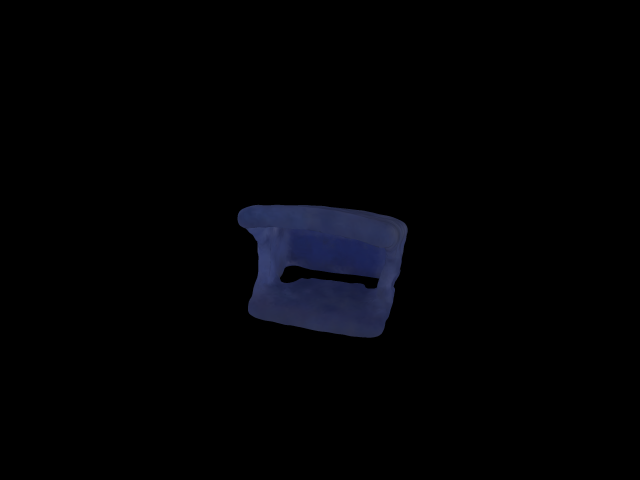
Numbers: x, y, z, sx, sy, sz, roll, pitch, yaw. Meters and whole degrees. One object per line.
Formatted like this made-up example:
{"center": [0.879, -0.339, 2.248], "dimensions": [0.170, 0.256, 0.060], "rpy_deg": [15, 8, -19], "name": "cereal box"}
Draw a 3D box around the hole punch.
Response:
{"center": [0.004, 0.001, 0.400], "dimensions": [0.108, 0.091, 0.101], "rpy_deg": [8, 31, 13], "name": "hole punch"}
